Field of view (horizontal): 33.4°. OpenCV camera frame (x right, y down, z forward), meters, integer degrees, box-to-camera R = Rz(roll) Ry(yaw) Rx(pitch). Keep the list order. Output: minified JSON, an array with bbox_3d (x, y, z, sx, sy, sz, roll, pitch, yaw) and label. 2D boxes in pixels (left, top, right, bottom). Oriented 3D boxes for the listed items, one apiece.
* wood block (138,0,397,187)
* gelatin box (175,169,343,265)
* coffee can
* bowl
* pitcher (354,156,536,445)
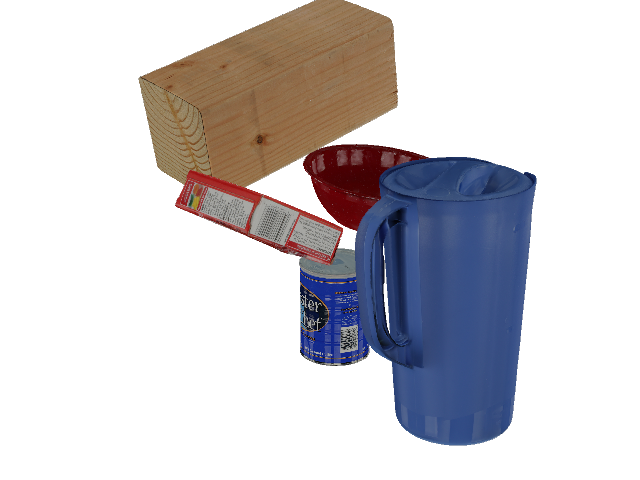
[{"bbox_3d":[-0.039,-0.127,0.917,0.205,0.091,0.090,-30,42,-29],"label":"wood block"},{"bbox_3d":[-0.039,-0.014,0.709,0.073,0.030,0.089,21,0,41],"label":"gelatin box"},{"bbox_3d":[0.021,0.094,1.525,0.103,0.140,0.103,0,20,0],"label":"coffee can"},{"bbox_3d":[0.060,-0.048,1.106,0.162,0.055,0.162,6,23,-3],"label":"bowl"},{"bbox_3d":[0.111,0.056,0.941,0.149,0.243,0.145,1,19,7],"label":"pitcher"}]
